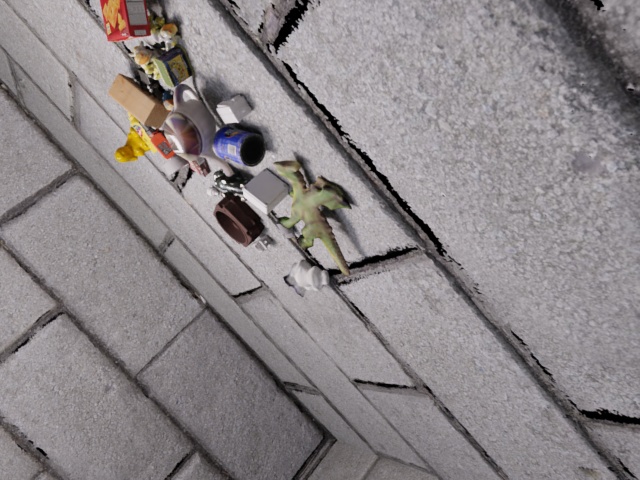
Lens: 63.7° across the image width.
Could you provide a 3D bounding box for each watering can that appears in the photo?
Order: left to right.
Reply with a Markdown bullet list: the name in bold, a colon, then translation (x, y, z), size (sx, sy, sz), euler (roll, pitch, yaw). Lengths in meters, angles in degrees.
- **watering can**: translation (-0.375, -0.317, 1.621), size (0.103, 0.229, 0.342), euler (-14, 117, 19)

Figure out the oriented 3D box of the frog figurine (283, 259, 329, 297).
- **frog figurine**: translation (-0.037, 0.132, 1.935), size (0.158, 0.124, 0.136), euler (-27, 99, 26)

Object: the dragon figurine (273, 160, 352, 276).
- **dragon figurine**: translation (0.005, -0.077, 1.529), size (0.409, 0.124, 0.239), euler (46, 147, -4)
